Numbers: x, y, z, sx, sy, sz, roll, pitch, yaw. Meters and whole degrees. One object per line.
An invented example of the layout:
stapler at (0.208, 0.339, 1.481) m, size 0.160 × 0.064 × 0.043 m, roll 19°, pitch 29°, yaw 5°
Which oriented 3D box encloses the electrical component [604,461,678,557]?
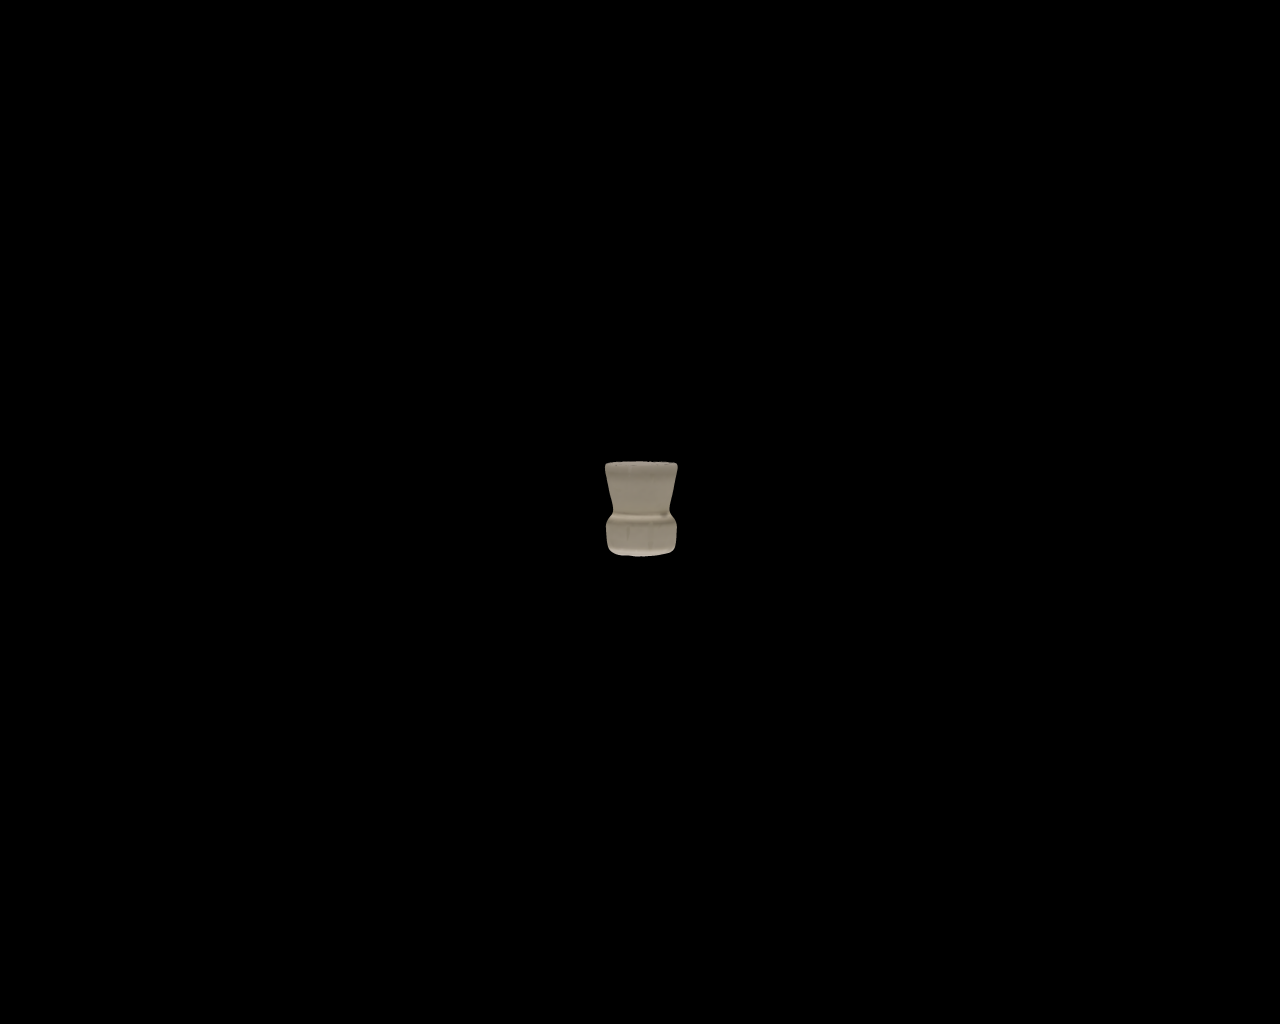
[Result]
electrical component at (0.001, -0.003, 0.650) m, size 0.045 × 0.055 × 0.045 m, roll 0°, pitch 5°, yaw 0°
